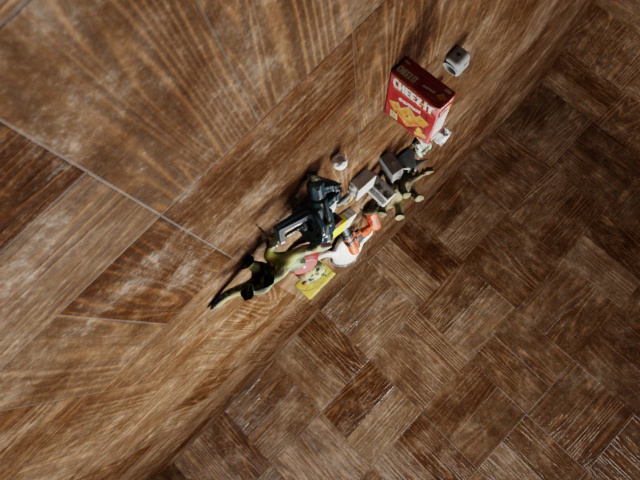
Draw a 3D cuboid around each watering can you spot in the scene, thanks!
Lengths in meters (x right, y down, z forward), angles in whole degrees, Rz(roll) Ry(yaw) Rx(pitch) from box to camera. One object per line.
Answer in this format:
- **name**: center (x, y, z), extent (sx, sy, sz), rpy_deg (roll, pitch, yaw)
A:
- **watering can**: center (0.098, 0.045, 2.348), extent (0.351, 0.105, 0.219), rpy_deg (-28, 156, -28)

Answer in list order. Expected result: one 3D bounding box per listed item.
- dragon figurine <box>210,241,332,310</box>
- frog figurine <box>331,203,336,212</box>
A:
- **dragon figurine**: center (-0.135, 0.100, 1.569), extent (0.405, 0.123, 0.243), rpy_deg (-33, 162, 30)
- **frog figurine**: center (0.005, -0.079, 1.564), extent (0.161, 0.125, 0.134), rpy_deg (-30, 143, -19)
